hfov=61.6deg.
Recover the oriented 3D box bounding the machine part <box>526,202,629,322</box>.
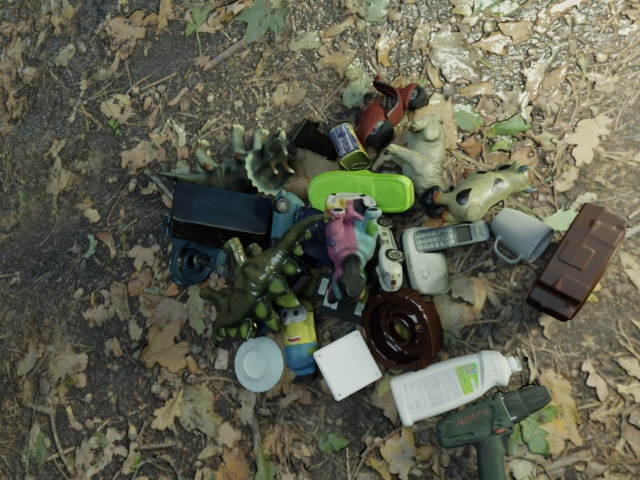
[{"bbox_3d":[0.460,0.046,0.966,0.087,0.201,0.201,31,91,21],"label":"machine part"}]

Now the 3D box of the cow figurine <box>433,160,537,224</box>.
[{"bbox_3d":[0.342,-0.102,1.085,0.195,0.085,0.127,-35,28,-20],"label":"cow figurine"}]

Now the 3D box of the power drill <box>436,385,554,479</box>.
[{"bbox_3d":[0.346,0.395,1.005,0.232,0.086,0.207,-18,77,17],"label":"power drill"}]

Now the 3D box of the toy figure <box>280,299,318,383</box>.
[{"bbox_3d":[-0.044,0.223,1.200,0.082,0.089,0.180,-9,84,0],"label":"toy figure"}]

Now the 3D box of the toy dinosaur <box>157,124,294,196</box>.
[{"bbox_3d":[-0.225,-0.165,1.344,0.405,0.131,0.192,-23,70,23],"label":"toy dinosaur"}]

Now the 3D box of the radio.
[{"bbox_3d":[-0.233,-0.052,1.253,0.230,0.073,0.131,9,46,-12],"label":"radio"}]

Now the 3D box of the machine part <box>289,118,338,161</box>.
[{"bbox_3d":[-0.008,-0.241,1.310,0.139,0.039,0.084,39,89,26],"label":"machine part"}]

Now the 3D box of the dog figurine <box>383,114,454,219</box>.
[{"bbox_3d":[0.251,-0.160,1.165,0.172,0.121,0.190,-45,81,10],"label":"dog figurine"}]

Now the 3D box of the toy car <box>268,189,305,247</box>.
[{"bbox_3d":[-0.065,-0.035,1.253,0.103,0.109,0.161,5,83,-8],"label":"toy car"}]

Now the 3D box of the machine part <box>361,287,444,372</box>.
[{"bbox_3d":[0.167,0.180,1.094,0.180,0.056,0.179,16,115,38],"label":"machine part"}]

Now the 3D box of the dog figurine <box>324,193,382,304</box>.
[{"bbox_3d":[0.060,0.025,1.117,0.108,0.192,0.219,1,110,-6],"label":"dog figurine"}]

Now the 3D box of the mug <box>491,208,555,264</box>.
[{"bbox_3d":[0.390,-0.006,1.073,0.109,0.080,0.107,-44,58,-5],"label":"mug"}]

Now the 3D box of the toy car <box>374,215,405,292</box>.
[{"bbox_3d":[0.139,0.024,1.125,0.056,0.073,0.202,-5,37,-1],"label":"toy car"}]

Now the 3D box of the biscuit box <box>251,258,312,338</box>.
[{"bbox_3d":[-0.105,0.134,1.233,0.063,0.059,0.202,46,109,24],"label":"biscuit box"}]

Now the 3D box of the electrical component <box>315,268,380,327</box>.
[{"bbox_3d":[0.058,0.120,1.193,0.134,0.058,0.115,18,84,25],"label":"electrical component"}]

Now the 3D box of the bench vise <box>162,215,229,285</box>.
[{"bbox_3d":[-0.296,0.020,1.314,0.241,0.128,0.223,21,95,42],"label":"bench vise"}]

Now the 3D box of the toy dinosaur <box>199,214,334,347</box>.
[{"bbox_3d":[-0.128,0.089,1.151,0.199,0.105,0.471,49,123,27],"label":"toy dinosaur"}]

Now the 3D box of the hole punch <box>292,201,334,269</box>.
[{"bbox_3d":[-0.002,-0.004,1.189,0.092,0.115,0.142,3,63,57],"label":"hole punch"}]

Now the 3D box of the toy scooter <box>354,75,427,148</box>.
[{"bbox_3d":[0.144,-0.308,1.242,0.184,0.075,0.135,-44,67,4],"label":"toy scooter"}]

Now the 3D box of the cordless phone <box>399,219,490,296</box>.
[{"bbox_3d":[0.266,0.036,1.115,0.184,0.088,0.146,-13,74,15],"label":"cordless phone"}]
